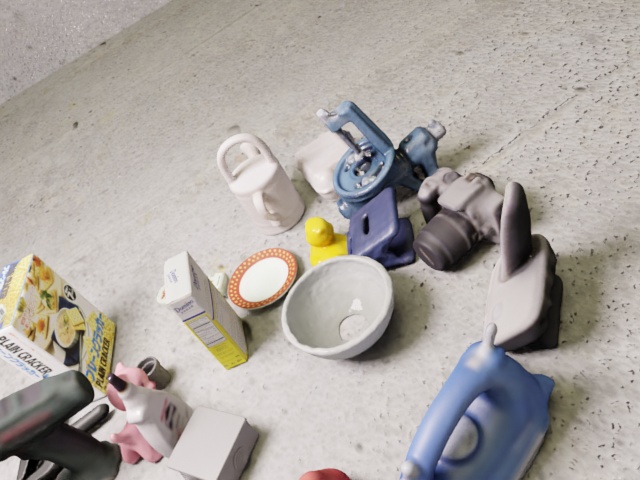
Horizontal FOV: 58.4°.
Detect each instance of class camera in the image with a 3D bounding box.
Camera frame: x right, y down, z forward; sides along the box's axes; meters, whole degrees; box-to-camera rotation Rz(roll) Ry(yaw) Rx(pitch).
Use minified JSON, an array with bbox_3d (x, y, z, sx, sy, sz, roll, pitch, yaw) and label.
[{"bbox_3d":[0.188,-0.033,0.835,0.137,0.101,0.142,-42,42,-13],"label":"camera"}]

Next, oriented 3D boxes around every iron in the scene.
[{"bbox_3d":[0.136,0.211,0.594,0.118,0.142,0.259,20,62,42],"label":"iron"}]

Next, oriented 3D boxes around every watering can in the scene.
[{"bbox_3d":[-0.114,-0.111,1.021,0.101,0.195,0.172,-38,41,-7],"label":"watering can"}]

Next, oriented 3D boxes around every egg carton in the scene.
[{"bbox_3d":[0.019,-0.140,1.066,0.107,0.070,0.150,-34,41,-4],"label":"egg carton"}]

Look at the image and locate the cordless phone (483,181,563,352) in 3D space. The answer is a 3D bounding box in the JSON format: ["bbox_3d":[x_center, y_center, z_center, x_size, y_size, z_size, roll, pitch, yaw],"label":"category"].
[{"bbox_3d":[0.229,0.034,0.680,0.094,0.186,0.147,-5,47,27],"label":"cordless phone"}]

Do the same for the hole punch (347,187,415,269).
[{"bbox_3d":[0.086,-0.012,0.883,0.101,0.091,0.108,-16,43,16],"label":"hole punch"}]

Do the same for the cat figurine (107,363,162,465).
[{"bbox_3d":[-0.272,0.241,0.825,0.067,0.118,0.127,-16,43,17],"label":"cat figurine"}]

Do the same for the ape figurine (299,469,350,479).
[{"bbox_3d":[0.000,0.286,0.638,0.077,0.092,0.076,16,59,40],"label":"ape figurine"}]

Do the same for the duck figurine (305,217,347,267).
[{"bbox_3d":[0.008,0.003,0.918,0.077,0.086,0.104,-34,41,-3],"label":"duck figurine"}]

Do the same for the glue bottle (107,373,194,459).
[{"bbox_3d":[-0.230,0.228,0.771,0.037,0.174,0.078,-19,42,14],"label":"glue bottle"}]

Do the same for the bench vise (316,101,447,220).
[{"bbox_3d":[0.090,-0.154,0.922,0.207,0.220,0.121,-40,42,-10],"label":"bench vise"}]

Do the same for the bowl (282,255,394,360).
[{"bbox_3d":[0.034,0.106,0.810,0.167,0.075,0.167,-16,43,16],"label":"bowl"}]

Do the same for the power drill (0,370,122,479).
[{"bbox_3d":[-0.386,0.287,0.778,0.230,0.209,0.075,-39,42,-9],"label":"power drill"}]
